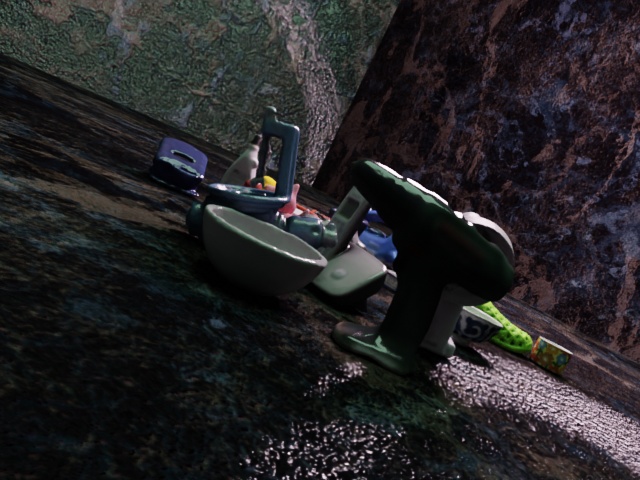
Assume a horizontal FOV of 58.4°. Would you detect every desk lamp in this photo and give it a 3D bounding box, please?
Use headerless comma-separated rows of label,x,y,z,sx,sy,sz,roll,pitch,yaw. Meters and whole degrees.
desk lamp,0.191,0.059,0.849,0.118,0.213,0.203,26,7,3

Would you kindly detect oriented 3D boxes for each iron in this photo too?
iron,0.151,-0.021,1.581,0.257,0.141,0.119,32,9,37

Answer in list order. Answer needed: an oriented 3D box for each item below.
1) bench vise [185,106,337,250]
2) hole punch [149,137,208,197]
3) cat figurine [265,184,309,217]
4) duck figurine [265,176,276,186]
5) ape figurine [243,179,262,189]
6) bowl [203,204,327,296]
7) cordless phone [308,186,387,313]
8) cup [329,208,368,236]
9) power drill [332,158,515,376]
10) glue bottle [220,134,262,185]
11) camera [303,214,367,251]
bench vise,-0.064,-0.068,0.839,0.208,0.220,0.121,23,8,-25
hole punch,-0.286,-0.151,1.172,0.109,0.091,0.101,23,8,-22
cat figurine,-0.070,-0.061,1.176,0.127,0.118,0.067,32,9,41
duck figurine,-0.143,-0.121,1.488,0.105,0.086,0.077,24,7,-19
ape figurine,-0.148,-0.080,1.145,0.076,0.092,0.077,20,9,-42
bowl,-0.079,0.023,0.712,0.167,0.075,0.167,26,7,-3
cordless phone,0.052,0.003,0.874,0.094,0.185,0.147,20,9,-42
cup,0.058,-0.028,1.486,0.118,0.095,0.091,21,9,-36
power drill,0.100,0.041,0.676,0.229,0.208,0.075,26,7,-4
glue bottle,-0.182,-0.176,1.389,0.078,0.173,0.037,27,7,7
camera,0.010,0.004,1.063,0.143,0.101,0.137,28,7,13
